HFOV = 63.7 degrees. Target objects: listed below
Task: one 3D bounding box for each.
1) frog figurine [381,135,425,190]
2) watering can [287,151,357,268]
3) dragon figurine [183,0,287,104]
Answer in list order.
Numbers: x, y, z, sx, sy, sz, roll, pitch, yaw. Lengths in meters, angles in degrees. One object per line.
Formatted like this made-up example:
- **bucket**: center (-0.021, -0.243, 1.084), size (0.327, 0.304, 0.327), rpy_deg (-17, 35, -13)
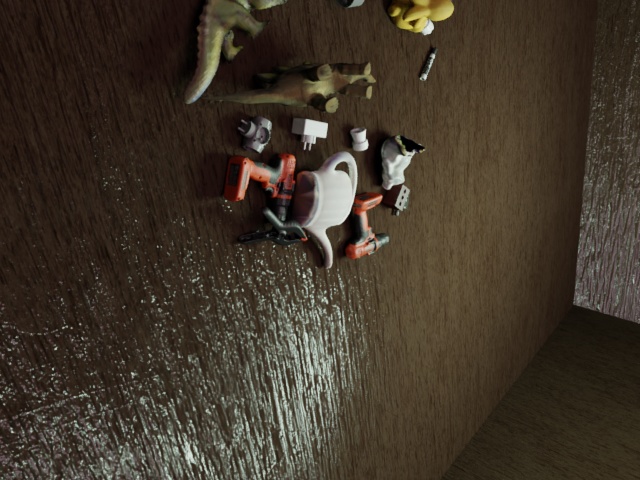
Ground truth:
- **frog figurine**: center (0.230, -0.242, 1.599), size (0.156, 0.123, 0.140), rpy_deg (-54, 176, 39)
- **watering can**: center (0.004, -0.070, 1.382), size (0.225, 0.105, 0.343), rpy_deg (-5, 115, -46)
- **dragon figurine**: center (-0.216, -0.495, 1.039), size (0.239, 0.122, 0.417), rpy_deg (46, 64, -26)
